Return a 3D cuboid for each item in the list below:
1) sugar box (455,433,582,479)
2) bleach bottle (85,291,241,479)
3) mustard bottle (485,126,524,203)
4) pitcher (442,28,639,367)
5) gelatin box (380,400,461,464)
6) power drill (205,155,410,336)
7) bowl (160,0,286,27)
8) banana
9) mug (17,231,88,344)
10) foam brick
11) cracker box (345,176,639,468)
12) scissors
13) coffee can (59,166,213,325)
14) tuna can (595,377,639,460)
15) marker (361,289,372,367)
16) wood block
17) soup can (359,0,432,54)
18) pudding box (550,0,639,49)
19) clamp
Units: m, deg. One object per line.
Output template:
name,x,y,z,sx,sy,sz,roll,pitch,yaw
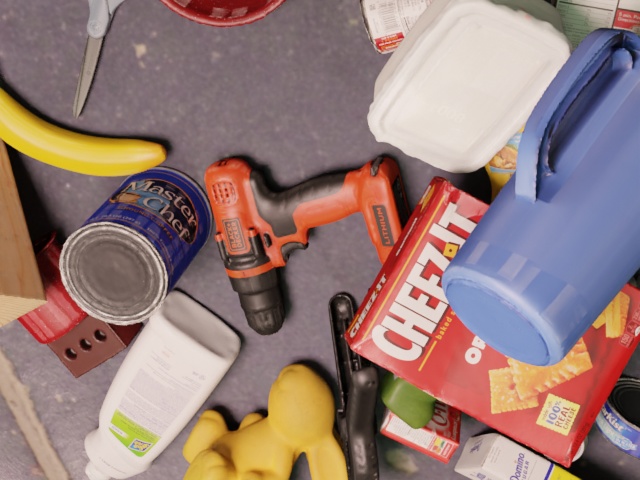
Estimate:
sugar box,0.230,0.252,1.062,0.176,0.093,0.048,31,74,-2
bleach bottle,-0.188,0.172,1.137,0.102,0.068,0.251,37,119,-4
mustard bottle,0.191,-0.069,0.938,0.096,0.058,0.191,1,115,14
pitcher,0.198,-0.032,0.811,0.149,0.242,0.145,39,161,5
gelatin box,0.102,0.172,1.054,0.073,0.089,0.030,26,114,0
power drill,-0.007,0.001,1.017,0.188,0.057,0.184,-8,112,16
bowl,-0.081,-0.267,0.909,0.162,0.055,0.162,5,115,10
banana,-0.246,-0.099,1.030,0.198,0.037,0.070,23,137,-2
mug,-0.286,0.053,1.095,0.117,0.093,0.081,-14,120,52
foam brick,-0.236,0.098,1.117,0.078,0.051,0.053,-32,104,24
cracker box,0.153,0.068,0.906,0.213,0.072,0.164,29,93,-5
scissors,-0.218,-0.215,0.988,0.096,0.016,0.202,37,117,-4
coffee can,-0.170,0.002,1.008,0.103,0.140,0.103,5,115,10
tuna can,0.305,0.170,1.009,0.086,0.086,0.034,19,119,3
marker,0.048,0.099,1.071,0.020,0.020,0.121,13,117,7
wood block,-0.343,-0.022,1.009,0.091,0.090,0.206,-26,71,22
soup can,0.091,-0.200,0.895,0.102,0.068,0.068,-12,111,18
pudding box,0.238,-0.204,0.877,0.090,0.039,0.113,12,114,7
clamp,0.037,0.173,1.016,0.036,0.164,0.210,-6,106,-5
